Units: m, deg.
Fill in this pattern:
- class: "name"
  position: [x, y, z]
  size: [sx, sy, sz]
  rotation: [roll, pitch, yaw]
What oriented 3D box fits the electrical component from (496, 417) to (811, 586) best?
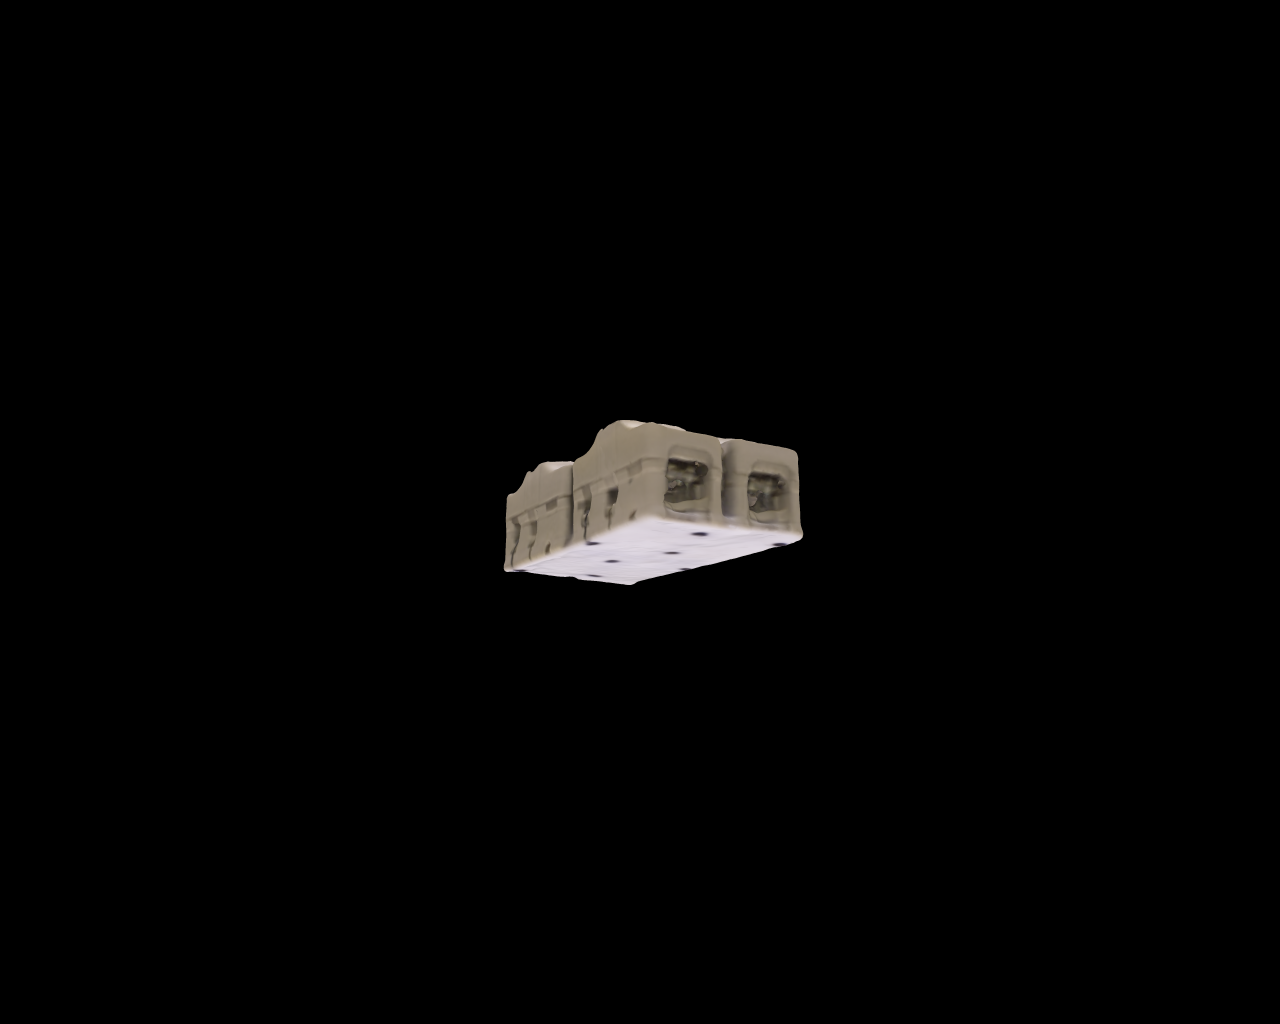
- class: "electrical component"
  position: [0.001, -0.003, 0.650]
  size: [0.105, 0.060, 0.186]
  rotation: [8, -16, -31]
